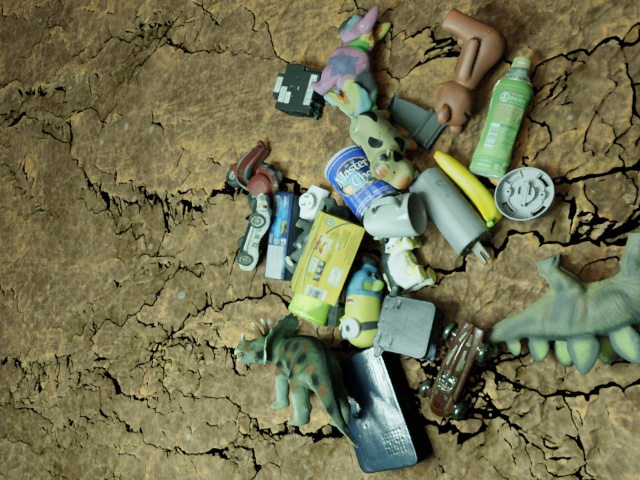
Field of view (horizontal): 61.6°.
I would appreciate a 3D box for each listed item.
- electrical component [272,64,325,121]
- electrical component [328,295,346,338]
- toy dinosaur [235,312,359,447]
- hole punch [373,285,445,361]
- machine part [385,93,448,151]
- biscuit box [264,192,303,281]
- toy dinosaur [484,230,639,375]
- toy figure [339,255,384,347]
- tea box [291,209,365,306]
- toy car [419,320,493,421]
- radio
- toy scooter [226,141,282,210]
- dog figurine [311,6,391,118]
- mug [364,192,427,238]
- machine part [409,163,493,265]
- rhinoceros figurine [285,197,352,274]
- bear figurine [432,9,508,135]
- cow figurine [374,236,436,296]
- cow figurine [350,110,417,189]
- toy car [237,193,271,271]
[{"bbox_3d":[-0.047,-0.349,1.263,0.134,0.058,0.114,21,93,33],"label":"electrical component"},{"bbox_3d":[0.044,0.161,1.136,0.021,0.063,0.094,5,88,45],"label":"electrical component"},{"bbox_3d":[-0.028,0.256,1.077,0.405,0.131,0.192,1,97,57],"label":"toy dinosaur"},{"bbox_3d":[0.174,0.168,1.032,0.116,0.092,0.142,10,82,32],"label":"hole punch"},{"bbox_3d":[0.192,-0.248,1.112,0.139,0.039,0.084,44,112,27],"label":"machine part"},{"bbox_3d":[-0.078,-0.008,1.237,0.059,0.062,0.202,4,86,33],"label":"biscuit box"},{"bbox_3d":[0.426,0.115,0.883,0.471,0.105,0.198,-26,75,38],"label":"toy dinosaur"},{"bbox_3d":[0.092,0.127,1.096,0.089,0.082,0.180,9,73,2],"label":"toy figure"},{"bbox_3d":[0.014,0.033,1.079,0.098,0.068,0.169,22,95,-7],"label":"tea box"},{"bbox_3d":[0.246,0.240,0.982,0.089,0.053,0.202,35,122,36],"label":"toy car"},{"bbox_3d":[0.116,0.334,1.067,0.131,0.073,0.229,-29,68,27],"label":"radio"},{"bbox_3d":[-0.147,-0.161,1.294,0.184,0.075,0.135,40,105,34],"label":"toy scooter"},{"bbox_3d":[0.090,-0.380,1.154,0.192,0.108,0.219,41,103,30],"label":"dog figurine"},{"bbox_3d":[0.132,-0.044,1.014,0.107,0.109,0.081,-13,64,37],"label":"mug"},{"bbox_3d":[0.248,-0.056,1.028,0.079,0.079,0.243,-42,64,21],"label":"machine part"},{"bbox_3d":[-0.002,-0.004,1.160,0.190,0.073,0.112,-46,38,17],"label":"rhinoceros figurine"},{"bbox_3d":[0.266,-0.314,1.030,0.132,0.120,0.195,42,112,33],"label":"bear figurine"},{"bbox_3d":[0.157,0.027,1.085,0.098,0.068,0.167,-33,67,31],"label":"cow figurine"},{"bbox_3d":[0.123,-0.179,1.062,0.195,0.127,0.085,59,138,29],"label":"cow figurine"},{"bbox_3d":[-0.151,-0.017,1.245,0.074,0.056,0.201,-98,25,-52],"label":"toy car"}]
